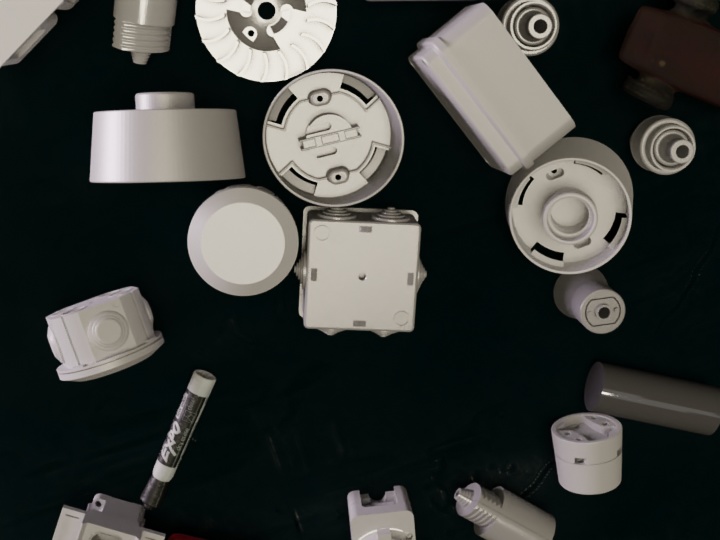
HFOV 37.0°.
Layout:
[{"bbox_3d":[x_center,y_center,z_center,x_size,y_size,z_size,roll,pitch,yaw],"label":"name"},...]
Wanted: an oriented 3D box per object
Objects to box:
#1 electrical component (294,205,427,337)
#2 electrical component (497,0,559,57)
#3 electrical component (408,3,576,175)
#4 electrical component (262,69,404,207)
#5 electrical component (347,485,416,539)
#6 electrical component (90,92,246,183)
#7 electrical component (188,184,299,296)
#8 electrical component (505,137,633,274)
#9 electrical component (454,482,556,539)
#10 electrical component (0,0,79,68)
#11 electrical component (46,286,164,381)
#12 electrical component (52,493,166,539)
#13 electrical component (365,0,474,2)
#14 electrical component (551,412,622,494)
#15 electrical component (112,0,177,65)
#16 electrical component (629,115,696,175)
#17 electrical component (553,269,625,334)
[{"bbox_3d":[0.000,0.000,0.813,0.100,0.048,0.099,2,103,-5],"label":"electrical component"},{"bbox_3d":[0.123,-0.175,0.775,0.043,0.062,0.043,-1,103,-4],"label":"electrical component"},{"bbox_3d":[0.093,-0.129,0.775,0.057,0.078,0.113,-39,103,2],"label":"electrical component"},{"bbox_3d":[-0.021,-0.097,0.780,0.099,0.064,0.099,-2,105,-6],"label":"electrical component"},{"bbox_3d":[0.020,0.228,0.863,0.050,0.055,0.089,-6,103,-3],"label":"electrical component"},{"bbox_3d":[-0.135,-0.093,0.753,0.108,0.108,0.060,-2,97,-4],"label":"electrical component"},{"bbox_3d":[-0.086,-0.025,0.799,0.080,0.051,0.080,-1,103,-4],"label":"electrical component"},{"bbox_3d":[0.160,-0.048,0.819,0.099,0.064,0.099,3,109,8],"label":"electrical component"},{"bbox_3d":[0.113,0.199,0.870,0.081,0.043,0.043,30,99,-10],"label":"electrical component"},{"bbox_3d":[-0.275,-0.241,0.730,0.105,0.060,0.186,-44,102,6],"label":"electrical component"},{"bbox_3d":[-0.190,0.047,0.794,0.080,0.080,0.051,-18,98,0],"label":"electrical component"},{"bbox_3d":[-0.196,0.208,0.838,0.081,0.064,0.042,19,100,-9],"label":"electrical component"},{"bbox_3d":[0.051,-0.230,0.759,0.113,0.057,0.078,-2,103,-4],"label":"electrical component"},{"bbox_3d":[0.182,0.147,0.859,0.055,0.055,0.047,-8,107,-3],"label":"electrical component"},{"bbox_3d":[-0.152,-0.186,0.759,0.043,0.043,0.081,8,110,-6],"label":"electrical component"},{"bbox_3d":[0.230,-0.092,0.802,0.043,0.062,0.043,-1,103,-4],"label":"electrical component"},{"bbox_3d":[0.178,0.024,0.824,0.044,0.065,0.044,-1,103,-4],"label":"electrical component"}]
